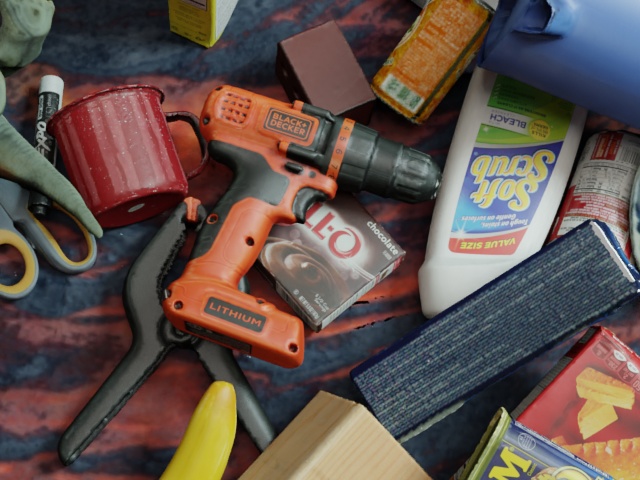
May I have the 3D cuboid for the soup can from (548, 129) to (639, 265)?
[{"bbox_3d":[0.222,-0.026,0.820,0.068,0.068,0.102,23,73,3],"label":"soup can"}]

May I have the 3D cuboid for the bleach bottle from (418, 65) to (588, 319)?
[{"bbox_3d":[0.140,-0.025,0.819,0.102,0.068,0.251,16,75,2],"label":"bleach bottle"}]

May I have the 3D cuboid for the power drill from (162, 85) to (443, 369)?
[{"bbox_3d":[-0.020,-0.007,0.767,0.184,0.057,0.187,18,72,4],"label":"power drill"}]

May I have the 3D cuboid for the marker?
[{"bbox_3d":[-0.211,-0.072,0.823,0.020,0.020,0.121,0,64,-4],"label":"marker"}]

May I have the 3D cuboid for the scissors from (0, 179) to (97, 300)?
[{"bbox_3d":[-0.260,-0.033,0.819,0.202,0.016,0.096,39,70,8],"label":"scissors"}]

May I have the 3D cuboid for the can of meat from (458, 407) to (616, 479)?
[{"bbox_3d":[0.126,0.171,0.671,0.084,0.057,0.102,30,90,8],"label":"can of meat"}]

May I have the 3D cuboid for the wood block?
[{"bbox_3d":[-0.027,0.210,0.711,0.206,0.090,0.091,-45,102,-14],"label":"wood block"}]

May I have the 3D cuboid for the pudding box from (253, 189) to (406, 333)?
[{"bbox_3d":[-0.005,0.001,0.813,0.090,0.039,0.113,-39,79,-13],"label":"pudding box"}]

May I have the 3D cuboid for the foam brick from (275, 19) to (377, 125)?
[{"bbox_3d":[0.003,-0.124,0.844,0.051,0.053,0.078,-24,76,-11],"label":"foam brick"}]

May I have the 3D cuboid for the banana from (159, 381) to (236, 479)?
[{"bbox_3d":[-0.120,0.183,0.735,0.198,0.037,0.069,-40,104,1],"label":"banana"}]

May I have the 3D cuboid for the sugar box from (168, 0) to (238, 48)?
[{"bbox_3d":[-0.081,-0.227,0.805,0.048,0.176,0.093,22,73,3],"label":"sugar box"}]

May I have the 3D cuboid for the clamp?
[{"bbox_3d":[-0.111,0.073,0.787,0.164,0.036,0.210,-3,77,-5],"label":"clamp"}]

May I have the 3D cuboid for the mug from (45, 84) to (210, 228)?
[{"bbox_3d":[-0.138,-0.063,0.803,0.117,0.093,0.081,-16,80,-25],"label":"mug"}]

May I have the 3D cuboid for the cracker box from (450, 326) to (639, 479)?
[{"bbox_3d":[0.179,0.189,0.726,0.164,0.072,0.214,43,91,10],"label":"cracker box"}]

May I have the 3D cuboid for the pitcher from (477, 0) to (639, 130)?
[{"bbox_3d":[0.244,-0.139,0.749,0.243,0.145,0.149,24,73,-2],"label":"pitcher"}]
